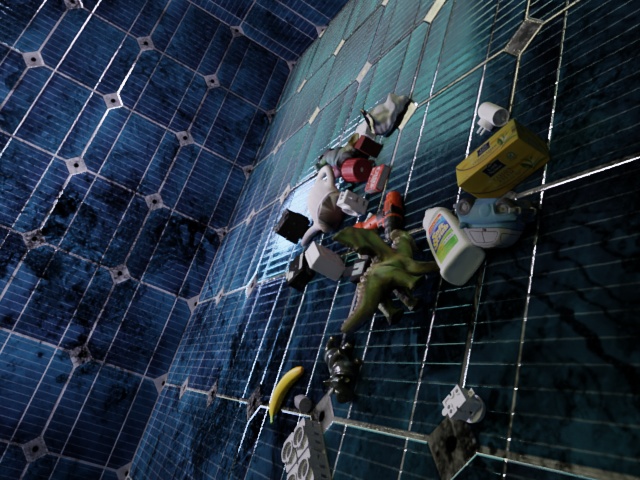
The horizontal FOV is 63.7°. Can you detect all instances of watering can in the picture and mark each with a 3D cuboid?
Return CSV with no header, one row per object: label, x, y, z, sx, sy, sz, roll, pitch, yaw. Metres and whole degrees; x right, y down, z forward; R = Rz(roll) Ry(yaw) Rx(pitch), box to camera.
watering can,0.006,-0.095,1.887,0.228,0.104,0.342,-127,47,-60

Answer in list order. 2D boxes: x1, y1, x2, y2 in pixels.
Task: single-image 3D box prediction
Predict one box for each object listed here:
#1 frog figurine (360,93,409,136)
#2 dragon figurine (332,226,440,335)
frog figurine,0.239,-0.440,1.794,0.159,0.121,0.139,-25,16,0
dragon figurine,0.121,0.061,1.168,0.246,0.413,0.119,41,127,30
